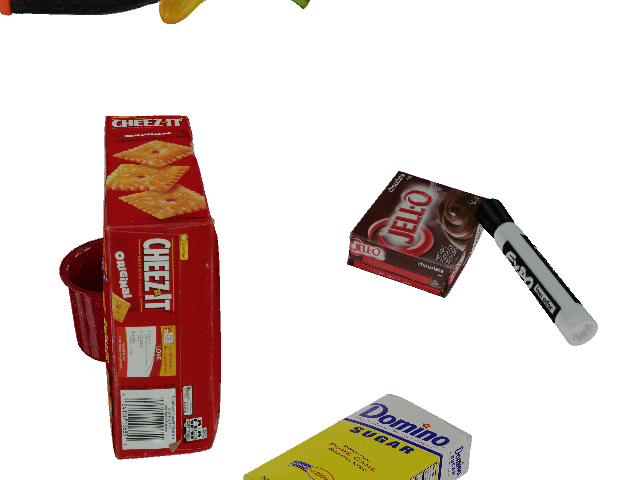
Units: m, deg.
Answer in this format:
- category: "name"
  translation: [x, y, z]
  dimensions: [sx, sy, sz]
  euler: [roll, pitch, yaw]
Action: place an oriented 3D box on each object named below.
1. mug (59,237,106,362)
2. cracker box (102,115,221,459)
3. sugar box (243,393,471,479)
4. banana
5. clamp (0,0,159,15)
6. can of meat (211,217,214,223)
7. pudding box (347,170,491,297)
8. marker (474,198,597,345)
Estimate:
- category: "mug"
  translation: [-0.172, 0.060, 0.938]
  dimensions: [0.093, 0.081, 0.117]
  euler: [-20, 38, -28]
- category: "cracker box"
  translation: [-0.112, 0.021, 0.738]
  dimensions: [0.072, 0.164, 0.214]
  euler: [-2, 24, -10]
- category: "sugar box"
  translation: [0.032, 0.187, 0.861]
  dimensions: [0.093, 0.048, 0.175]
  euler: [24, 35, 38]
- category: "banana"
  translation: [-0.089, -0.244, 1.009]
  dimensions: [0.197, 0.070, 0.037]
  euler: [-22, -28, -46]
- category: "clamp"
  translation: [-0.101, -0.156, 0.604]
  dimensions: [0.171, 0.039, 0.120]
  euler: [-10, 24, -25]
- category: "can of meat"
  translation: [-0.162, 0.022, 1.146]
  dimensions: [0.058, 0.084, 0.101]
  euler: [18, 25, 41]
- category: "pudding box"
  translation: [0.085, -0.007, 0.903]
  dimensions: [0.090, 0.039, 0.113]
  euler: [19, 37, 16]
- category: "marker"
  translation: [0.123, 0.014, 0.625]
  dimensions: [0.020, 0.020, 0.121]
  euler: [0, 37, -25]
